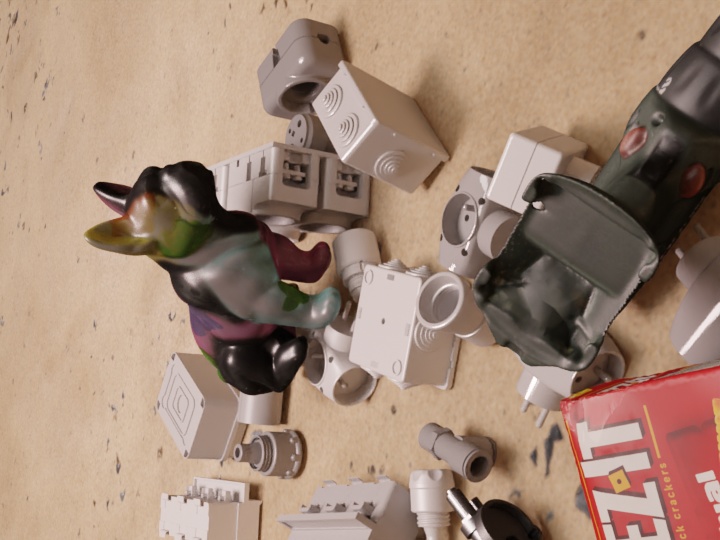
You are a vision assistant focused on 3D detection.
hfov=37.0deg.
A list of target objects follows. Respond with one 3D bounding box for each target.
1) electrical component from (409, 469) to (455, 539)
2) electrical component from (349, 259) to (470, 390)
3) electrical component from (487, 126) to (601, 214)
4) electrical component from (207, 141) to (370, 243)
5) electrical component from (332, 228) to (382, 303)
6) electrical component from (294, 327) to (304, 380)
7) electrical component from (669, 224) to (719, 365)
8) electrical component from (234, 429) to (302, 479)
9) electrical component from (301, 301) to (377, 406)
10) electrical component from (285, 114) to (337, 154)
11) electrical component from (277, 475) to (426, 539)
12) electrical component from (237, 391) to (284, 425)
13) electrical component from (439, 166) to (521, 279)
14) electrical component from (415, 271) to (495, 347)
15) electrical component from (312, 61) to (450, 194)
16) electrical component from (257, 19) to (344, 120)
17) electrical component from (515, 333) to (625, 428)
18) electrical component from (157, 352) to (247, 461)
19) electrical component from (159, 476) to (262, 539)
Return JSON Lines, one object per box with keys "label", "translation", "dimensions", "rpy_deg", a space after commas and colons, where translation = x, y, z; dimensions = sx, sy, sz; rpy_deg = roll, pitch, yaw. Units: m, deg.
{"label": "electrical component", "translation": [0.056, 0.184, 0.826], "dimensions": [0.035, 0.035, 0.061], "rpy_deg": [-17, 72, 55]}
{"label": "electrical component", "translation": [0.037, 0.044, 0.872], "dimensions": [0.100, 0.048, 0.099], "rpy_deg": [15, 96, 57]}
{"label": "electrical component", "translation": [0.138, -0.060, 0.725], "dimensions": [0.076, 0.083, 0.047], "rpy_deg": [26, 109, 17]}
{"label": "electrical component", "translation": [-0.083, -0.067, 1.031], "dimensions": [0.186, 0.105, 0.060], "rpy_deg": [-9, 75, 56]}
{"label": "electrical component", "translation": [0.000, 0.000, 0.947], "dimensions": [0.040, 0.040, 0.078], "rpy_deg": [-43, 49, 45]}
{"label": "electrical component", "translation": [-0.061, 0.076, 1.030], "dimensions": [0.035, 0.035, 0.061], "rpy_deg": [39, 118, 53]}
{"label": "electrical component", "translation": [0.208, 0.007, 0.616], "dimensions": [0.077, 0.044, 0.079], "rpy_deg": [-61, 39, 34]}
{"label": "electrical component", "translation": [-0.089, 0.175, 1.027], "dimensions": [0.048, 0.062, 0.048], "rpy_deg": [-18, 68, 55]}
{"label": "electrical component", "translation": [-0.016, 0.066, 0.950], "dimensions": [0.077, 0.044, 0.079], "rpy_deg": [50, 131, 49]}
{"label": "electrical component", "translation": [-0.037, -0.122, 1.018], "dimensions": [0.045, 0.055, 0.045], "rpy_deg": [-19, 67, 55]}
{"label": "electrical component", "translation": [-0.002, 0.208, 0.876], "dimensions": [0.121, 0.079, 0.063], "rpy_deg": [-20, 38, 54]}
{"label": "electrical component", "translation": [-0.097, 0.112, 1.070], "dimensions": [0.043, 0.043, 0.081], "rpy_deg": [0, 83, 57]}
{"label": "electrical component", "translation": [0.100, -0.028, 0.795], "dimensions": [0.079, 0.044, 0.077], "rpy_deg": [38, 115, 53]}
{"label": "electrical component", "translation": [0.078, 0.032, 0.796], "dimensions": [0.044, 0.065, 0.044], "rpy_deg": [-21, 57, 35]}
{"label": "electrical component", "translation": [0.015, -0.117, 0.897], "dimensions": [0.048, 0.100, 0.099], "rpy_deg": [-48, 44, 23]}
{"label": "electrical component", "translation": [-0.058, -0.194, 1.068], "dimensions": [0.095, 0.054, 0.059], "rpy_deg": [-43, 49, 44]}
{"label": "electrical component", "translation": [0.130, 0.068, 0.727], "dimensions": [0.077, 0.043, 0.079], "rpy_deg": [47, 122, 51]}
{"label": "electrical component", "translation": [-0.169, 0.146, 1.162], "dimensions": [0.113, 0.057, 0.078], "rpy_deg": [44, 120, 52]}
{"label": "electrical component", "translation": [-0.159, 0.257, 1.116], "dimensions": [0.121, 0.063, 0.078], "rpy_deg": [-11, 74, 56]}
